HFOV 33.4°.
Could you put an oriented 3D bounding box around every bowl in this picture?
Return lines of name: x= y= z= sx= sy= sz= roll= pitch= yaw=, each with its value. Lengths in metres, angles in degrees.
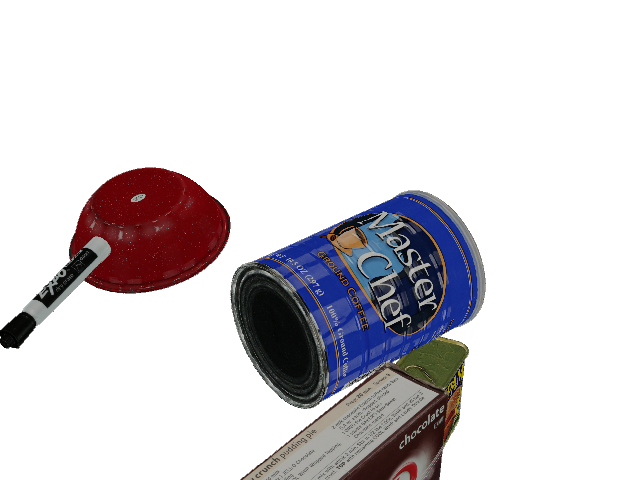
bowl: x=-0.171 y=-0.022 z=1.036 sx=0.162 sy=0.055 sz=0.162 roll=-5 pitch=41 yaw=4

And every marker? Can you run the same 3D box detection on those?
marker: x=-0.205 y=0.040 z=0.825 sx=0.020 sy=0.020 sz=0.121 roll=0 pitch=37 yaw=36

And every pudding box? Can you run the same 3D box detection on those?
pudding box: x=0.008 y=0.119 z=0.464 sx=0.039 sy=0.090 sz=0.113 roll=25 pitch=41 yaw=31

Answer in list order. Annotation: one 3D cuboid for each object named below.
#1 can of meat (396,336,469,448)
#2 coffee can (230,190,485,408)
can of meat: x=0.105 y=0.155 z=1.046 sx=0.057 sy=0.084 sz=0.102 roll=12 pitch=27 yaw=22
coffee can: x=0.026 y=0.037 z=0.718 sx=0.140 sy=0.103 sz=0.103 roll=-24 pitch=13 yaw=-31
